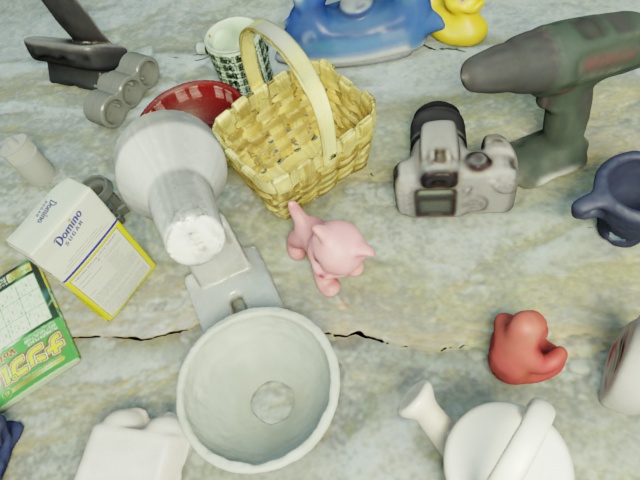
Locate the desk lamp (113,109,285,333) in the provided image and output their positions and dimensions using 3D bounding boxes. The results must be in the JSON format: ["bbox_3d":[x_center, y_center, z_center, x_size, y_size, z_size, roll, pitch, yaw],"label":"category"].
[{"bbox_3d":[-0.126,-0.008,0.620,0.118,0.214,0.203,-26,58,-5],"label":"desk lamp"}]

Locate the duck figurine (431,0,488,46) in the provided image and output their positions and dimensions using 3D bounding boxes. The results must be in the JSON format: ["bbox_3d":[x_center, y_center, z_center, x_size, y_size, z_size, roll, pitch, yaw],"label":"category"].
[{"bbox_3d":[0.198,-0.344,0.840,0.104,0.086,0.077,37,72,28],"label":"duck figurine"}]

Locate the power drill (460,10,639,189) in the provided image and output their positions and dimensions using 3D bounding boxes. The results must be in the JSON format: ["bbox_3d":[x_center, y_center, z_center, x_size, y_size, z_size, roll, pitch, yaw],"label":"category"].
[{"bbox_3d":[0.259,-0.154,0.639,0.229,0.209,0.075,-24,57,-4],"label":"power drill"}]

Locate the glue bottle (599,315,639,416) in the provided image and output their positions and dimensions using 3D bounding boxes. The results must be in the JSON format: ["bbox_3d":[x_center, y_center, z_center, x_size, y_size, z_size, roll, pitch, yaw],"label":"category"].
[{"bbox_3d":[0.287,0.095,0.502,0.037,0.173,0.078,14,62,19],"label":"glue bottle"}]

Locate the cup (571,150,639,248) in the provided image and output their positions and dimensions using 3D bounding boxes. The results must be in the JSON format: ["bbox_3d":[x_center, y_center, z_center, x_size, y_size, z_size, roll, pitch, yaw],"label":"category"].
[{"bbox_3d":[0.323,-0.030,0.618,0.117,0.095,0.091,-17,57,0],"label":"cup"}]

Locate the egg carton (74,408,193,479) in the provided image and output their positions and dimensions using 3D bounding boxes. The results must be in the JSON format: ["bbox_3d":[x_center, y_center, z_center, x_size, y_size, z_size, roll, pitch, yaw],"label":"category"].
[{"bbox_3d":[-0.186,0.243,0.564,0.107,0.069,0.150,3,60,13],"label":"egg carton"}]

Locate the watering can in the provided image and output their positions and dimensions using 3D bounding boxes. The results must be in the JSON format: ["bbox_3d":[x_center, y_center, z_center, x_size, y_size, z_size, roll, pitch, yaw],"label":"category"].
[{"bbox_3d":[0.142,0.182,0.463,0.172,0.194,0.101,10,61,17],"label":"watering can"}]

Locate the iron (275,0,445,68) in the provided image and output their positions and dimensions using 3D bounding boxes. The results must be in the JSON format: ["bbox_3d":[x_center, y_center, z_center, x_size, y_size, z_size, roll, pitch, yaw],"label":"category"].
[{"bbox_3d":[0.046,-0.342,0.835,0.258,0.142,0.118,-12,57,4],"label":"iron"}]

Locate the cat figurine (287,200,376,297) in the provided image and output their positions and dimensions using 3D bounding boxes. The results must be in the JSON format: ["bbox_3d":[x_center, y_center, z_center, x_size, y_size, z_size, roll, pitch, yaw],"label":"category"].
[{"bbox_3d":[0.006,0.002,0.646,0.067,0.118,0.127,-38,59,-12],"label":"cat figurine"}]

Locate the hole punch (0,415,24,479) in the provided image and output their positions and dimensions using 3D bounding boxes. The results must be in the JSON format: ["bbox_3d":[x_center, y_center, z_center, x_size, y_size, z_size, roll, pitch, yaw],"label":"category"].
[{"bbox_3d":[-0.393,0.221,0.604,0.108,0.091,0.101,2,59,12],"label":"hole punch"}]

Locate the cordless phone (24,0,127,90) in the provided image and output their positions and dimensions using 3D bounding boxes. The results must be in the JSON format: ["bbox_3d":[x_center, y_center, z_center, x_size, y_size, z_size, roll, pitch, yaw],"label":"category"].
[{"bbox_3d":[-0.404,-0.333,0.890,0.147,0.185,0.094,9,61,16],"label":"cordless phone"}]

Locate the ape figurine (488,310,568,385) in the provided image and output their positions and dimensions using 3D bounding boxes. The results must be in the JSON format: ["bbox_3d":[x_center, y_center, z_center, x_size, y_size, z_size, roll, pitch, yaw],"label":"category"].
[{"bbox_3d":[0.201,0.100,0.564,0.076,0.092,0.077,-29,58,-7],"label":"ape figurine"}]

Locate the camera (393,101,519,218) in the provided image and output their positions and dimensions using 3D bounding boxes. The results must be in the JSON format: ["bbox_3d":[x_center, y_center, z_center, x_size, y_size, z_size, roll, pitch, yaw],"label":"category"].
[{"bbox_3d":[0.161,-0.108,0.694,0.143,0.101,0.137,-2,59,10],"label":"camera"}]

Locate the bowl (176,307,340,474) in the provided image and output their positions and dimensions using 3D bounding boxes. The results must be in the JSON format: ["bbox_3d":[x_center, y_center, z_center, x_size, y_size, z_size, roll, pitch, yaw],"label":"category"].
[{"bbox_3d":[-0.056,0.158,0.588,0.167,0.075,0.167,-5,58,8],"label":"bowl"}]
